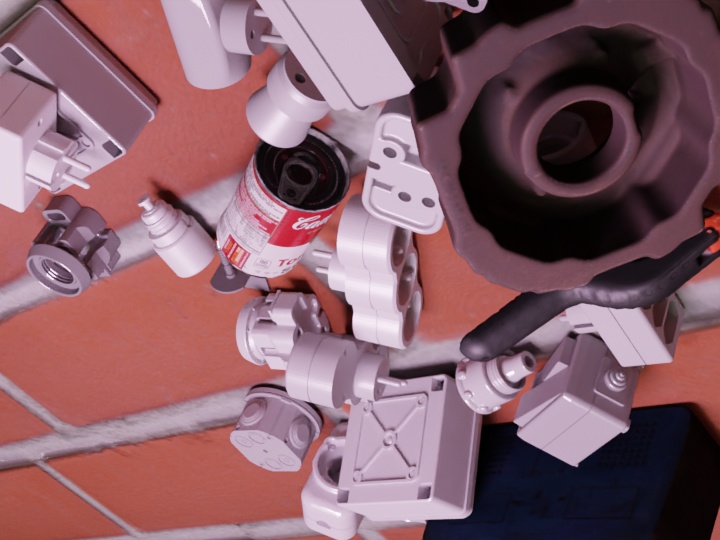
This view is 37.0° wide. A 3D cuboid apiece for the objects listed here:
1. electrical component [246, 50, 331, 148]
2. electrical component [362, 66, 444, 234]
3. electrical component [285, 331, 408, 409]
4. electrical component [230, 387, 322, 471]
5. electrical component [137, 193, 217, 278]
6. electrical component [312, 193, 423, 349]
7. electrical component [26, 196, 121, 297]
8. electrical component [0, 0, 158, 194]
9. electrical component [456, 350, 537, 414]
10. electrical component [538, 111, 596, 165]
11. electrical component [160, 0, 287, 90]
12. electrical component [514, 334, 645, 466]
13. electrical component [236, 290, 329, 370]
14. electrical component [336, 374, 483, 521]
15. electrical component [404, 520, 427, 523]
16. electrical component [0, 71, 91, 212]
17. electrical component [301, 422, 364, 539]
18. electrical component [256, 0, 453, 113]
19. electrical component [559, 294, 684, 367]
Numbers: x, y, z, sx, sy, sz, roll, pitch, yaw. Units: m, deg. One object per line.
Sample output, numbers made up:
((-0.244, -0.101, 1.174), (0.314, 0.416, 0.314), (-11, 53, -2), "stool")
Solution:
((-0.041, -0.110, 0.681), (0.045, 0.045, 0.055), (34, 143, -12), "electrical component")
((0.040, -0.077, 0.661), (0.054, 0.059, 0.095), (20, 144, 7), "electrical component")
((0.000, 0.081, 0.847), (0.074, 0.052, 0.138), (12, 180, 18), "electrical component")
((-0.081, 0.153, 1.031), (0.080, 0.051, 0.080), (16, 143, 13), "electrical component")
((-0.147, -0.029, 0.850), (0.040, 0.040, 0.078), (-8, 133, 38), "electrical component")
((0.000, 0.000, 0.788), (0.074, 0.052, 0.138), (12, 142, 18), "electrical component")
((-0.246, -0.015, 0.913), (0.058, 0.057, 0.078), (-2, 136, 33), "electrical component")
((-0.219, -0.120, 0.765), (0.109, 0.056, 0.109), (-19, 126, 44), "electrical component")
((0.109, 0.081, 0.835), (0.048, 0.048, 0.062), (40, 135, -19), "electrical component")
((0.116, -0.062, 0.640), (0.055, 0.055, 0.047), (0, 134, 31), "electrical component")
((-0.079, -0.151, 0.653), (0.079, 0.043, 0.077), (11, 142, 19), "electrical component")
((0.163, 0.092, 0.799), (0.061, 0.061, 0.096), (28, 144, -3), "electrical component")
((-0.065, 0.051, 0.888), (0.057, 0.058, 0.078), (1, 138, 25), "electrical component")
((0.042, 0.150, 0.898), (0.109, 0.108, 0.056), (-14, 148, 41), "electrical component")
((0.043, 0.190, 0.981), (0.051, 0.080, 0.080), (6, 140, 17), "electrical component")
((-0.216, -0.077, 0.724), (0.076, 0.047, 0.083), (25, 144, 1), "electrical component")
((-0.015, 0.194, 1.004), (0.054, 0.095, 0.059), (18, 144, 15), "electrical component")
((-0.007, -0.151, 0.580), (0.057, 0.078, 0.113), (-10, 132, 35), "electrical component")
((0.163, 0.022, 0.723), (0.076, 0.047, 0.083), (-11, 131, 39), "electrical component")
